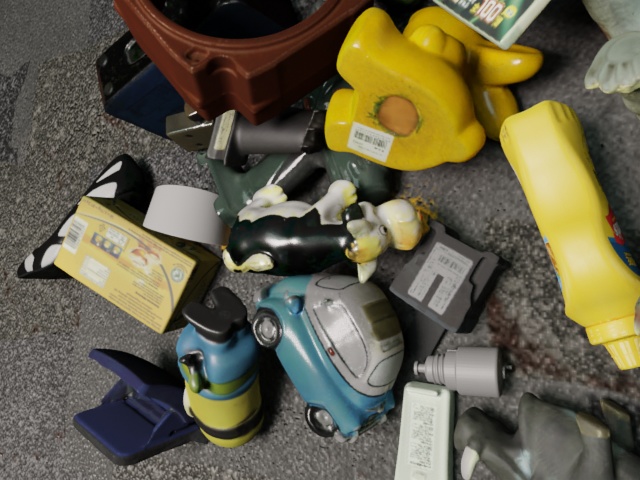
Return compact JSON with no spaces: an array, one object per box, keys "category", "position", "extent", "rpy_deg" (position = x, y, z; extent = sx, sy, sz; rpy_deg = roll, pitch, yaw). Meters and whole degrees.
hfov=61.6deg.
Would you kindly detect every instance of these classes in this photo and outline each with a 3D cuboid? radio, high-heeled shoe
[{"category":"radio","position":[-0.144,-0.213,0.627],"extent":[0.230,0.131,0.073],"rpy_deg":[-28,69,26]},{"category":"high-heeled shoe","position":[-0.344,-0.027,0.753],"extent":[0.249,0.086,0.145],"rpy_deg":[-12,76,23]}]

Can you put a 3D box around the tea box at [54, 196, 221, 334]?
[{"category":"tea box","position":[-0.218,0.026,0.643],"extent":[0.170,0.068,0.098],"rpy_deg":[30,99,13]}]

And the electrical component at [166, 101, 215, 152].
[{"category":"electrical component","position":[-0.134,-0.137,0.631],"extent":[0.078,0.102,0.045],"rpy_deg":[-10,73,21]}]

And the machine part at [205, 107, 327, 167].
[{"category":"machine part","position":[-0.053,-0.107,0.522],"extent":[0.139,0.039,0.084],"rpy_deg":[6,77,31]}]

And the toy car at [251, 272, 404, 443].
[{"category":"toy car","position":[0.019,0.087,0.477],"extent":[0.103,0.109,0.162],"rpy_deg":[-44,65,34]}]

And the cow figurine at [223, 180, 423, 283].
[{"category":"cow figurine","position":[0.000,-0.003,0.467],"extent":[0.168,0.098,0.068],"rpy_deg":[1,121,29]}]

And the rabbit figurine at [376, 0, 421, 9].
[{"category":"rabbit figurine","position":[0.121,-0.297,0.484],"extent":[0.170,0.121,0.159],"rpy_deg":[26,74,48]}]

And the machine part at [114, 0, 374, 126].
[{"category":"machine part","position":[-0.066,-0.221,0.474],"extent":[0.201,0.087,0.201],"rpy_deg":[-37,78,-12]}]

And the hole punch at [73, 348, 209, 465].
[{"category":"hole punch","position":[-0.195,0.173,0.600],"extent":[0.142,0.115,0.092],"rpy_deg":[14,97,35]}]

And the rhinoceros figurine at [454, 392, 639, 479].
[{"category":"rhinoceros figurine","position":[0.191,0.174,0.386],"extent":[0.191,0.073,0.112],"rpy_deg":[26,107,31]}]

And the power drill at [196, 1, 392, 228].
[{"category":"power drill","position":[-0.030,-0.113,0.575],"extent":[0.207,0.086,0.232],"rpy_deg":[-28,70,18]}]

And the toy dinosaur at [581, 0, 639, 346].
[{"category":"toy dinosaur","position":[0.251,-0.135,0.354],"extent":[0.131,0.192,0.405],"rpy_deg":[-17,59,42]}]

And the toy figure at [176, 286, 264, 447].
[{"category":"toy figure","position":[-0.096,0.133,0.526],"extent":[0.180,0.082,0.089],"rpy_deg":[99,150,-41]}]

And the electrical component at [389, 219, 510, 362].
[{"category":"electrical component","position":[0.103,0.050,0.474],"extent":[0.075,0.047,0.119],"rpy_deg":[38,101,32]}]

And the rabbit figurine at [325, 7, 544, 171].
[{"category":"rabbit figurine","position":[0.101,-0.147,0.460],"extent":[0.163,0.121,0.173],"rpy_deg":[15,48,13]}]
